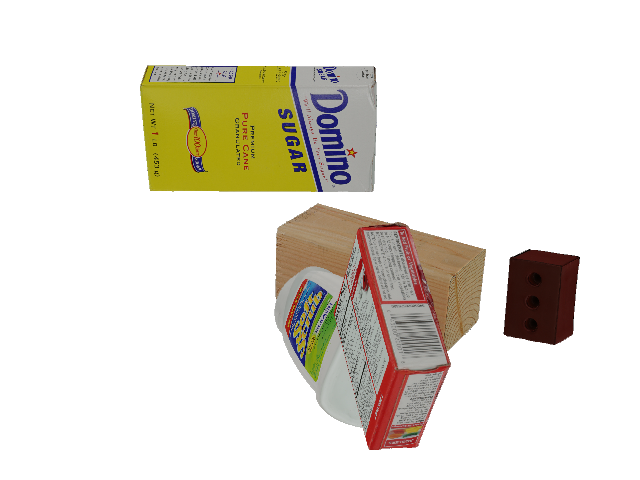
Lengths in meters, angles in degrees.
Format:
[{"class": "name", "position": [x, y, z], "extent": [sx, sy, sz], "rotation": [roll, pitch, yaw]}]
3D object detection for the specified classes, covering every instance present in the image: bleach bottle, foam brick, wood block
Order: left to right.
[{"class": "bleach bottle", "position": [0.005, 0.082, 0.956], "extent": [0.068, 0.102, 0.251], "rotation": [23, 0, -19]}, {"class": "wood block", "position": [0.061, 0.038, 1.146], "extent": [0.206, 0.091, 0.090], "rotation": [17, 29, 28]}, {"class": "foam brick", "position": [0.207, 0.052, 0.998], "extent": [0.053, 0.078, 0.051], "rotation": [9, 15, 30]}]

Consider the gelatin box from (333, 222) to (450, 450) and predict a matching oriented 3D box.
[{"class": "gelatin box", "position": [0.034, 0.048, 0.532], "extent": [0.030, 0.089, 0.073], "rotation": [-3, -40, -13]}]

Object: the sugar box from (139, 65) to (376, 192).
[{"class": "sugar box", "position": [-0.045, -0.085, 0.821], "extent": [0.176, 0.093, 0.048], "rotation": [1, 32, 3]}]
